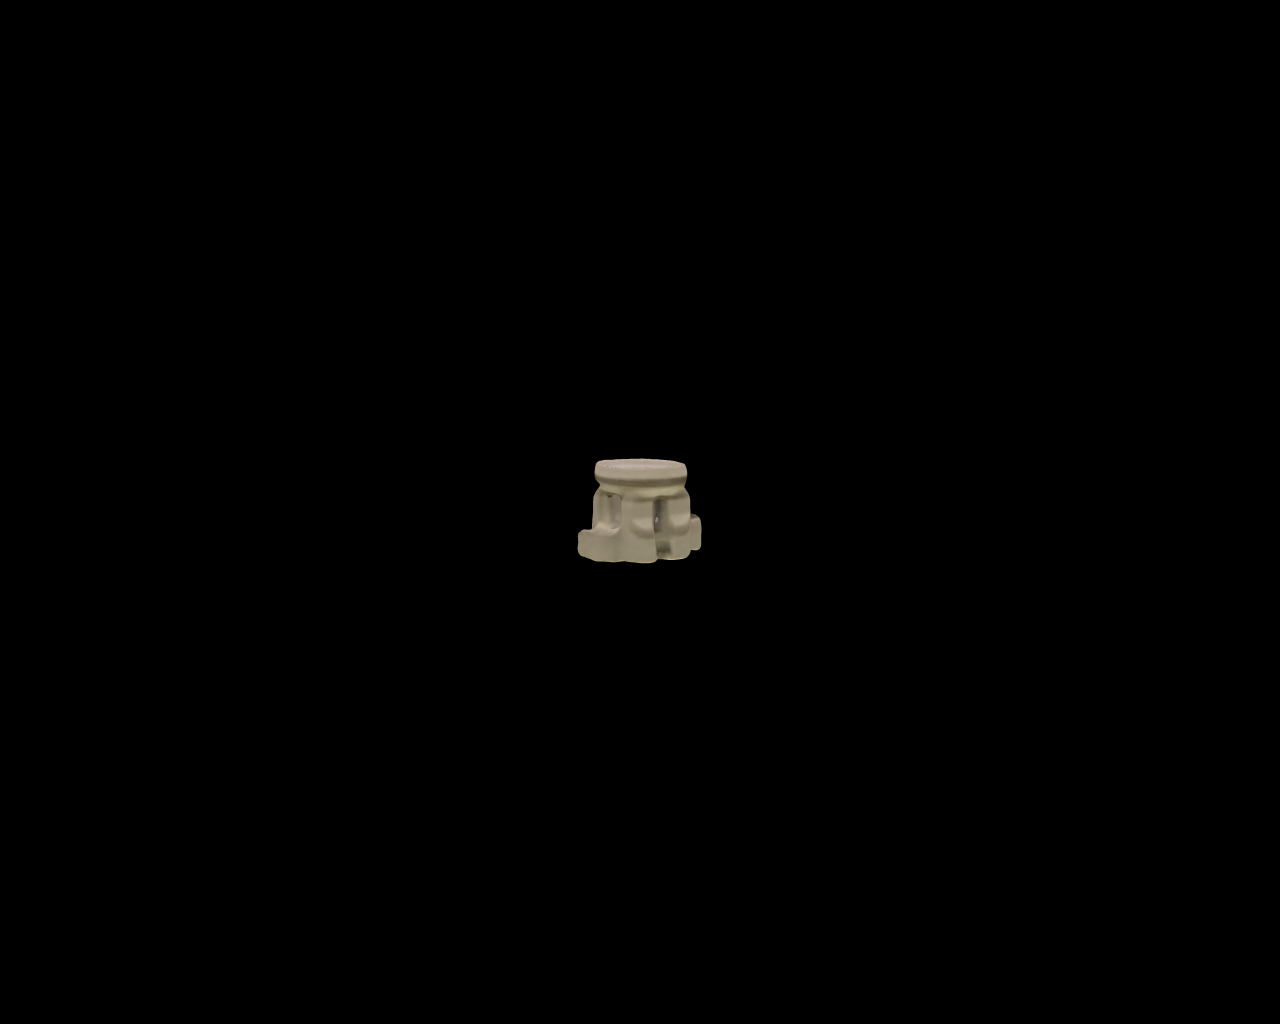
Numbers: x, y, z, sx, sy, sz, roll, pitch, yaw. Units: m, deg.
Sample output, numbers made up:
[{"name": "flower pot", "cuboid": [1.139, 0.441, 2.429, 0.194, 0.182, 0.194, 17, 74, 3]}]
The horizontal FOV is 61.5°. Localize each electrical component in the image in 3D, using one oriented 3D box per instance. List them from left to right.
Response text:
[{"name": "electrical component", "cuboid": [0.001, -0.003, 0.650, 0.078, 0.057, 0.058, -6, 11, -32]}]
